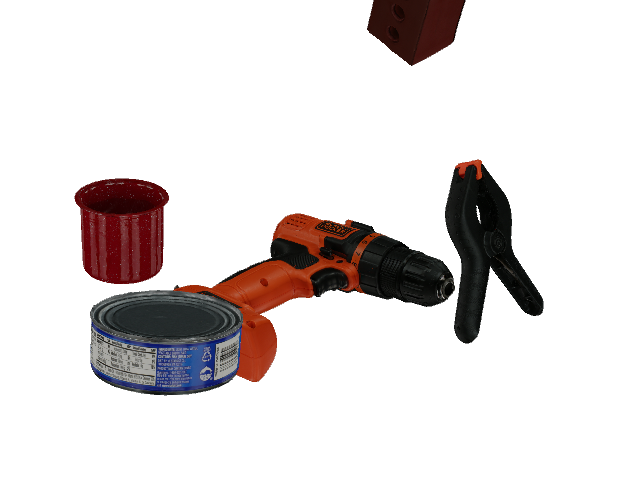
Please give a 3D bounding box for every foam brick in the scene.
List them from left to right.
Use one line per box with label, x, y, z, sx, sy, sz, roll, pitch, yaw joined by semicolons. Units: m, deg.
foam brick;0.076;-0.184;0.818;0.051;0.053;0.078;-35;-25;-29

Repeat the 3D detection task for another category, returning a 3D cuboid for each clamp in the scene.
clamp;0.152;0.012;1.018;0.039;0.171;0.120;-14;9;44

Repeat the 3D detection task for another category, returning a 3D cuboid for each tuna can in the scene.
tuna can;-0.087;0.057;0.605;0.086;0.034;0.086;4;14;-1

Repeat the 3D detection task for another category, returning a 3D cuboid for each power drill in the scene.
power drill;-0.011;0.043;0.860;0.185;0.057;0.187;16;32;41

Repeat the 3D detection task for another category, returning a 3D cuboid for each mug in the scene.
mug;-0.200;-0.013;1.093;0.093;0.081;0.117;5;26;2
